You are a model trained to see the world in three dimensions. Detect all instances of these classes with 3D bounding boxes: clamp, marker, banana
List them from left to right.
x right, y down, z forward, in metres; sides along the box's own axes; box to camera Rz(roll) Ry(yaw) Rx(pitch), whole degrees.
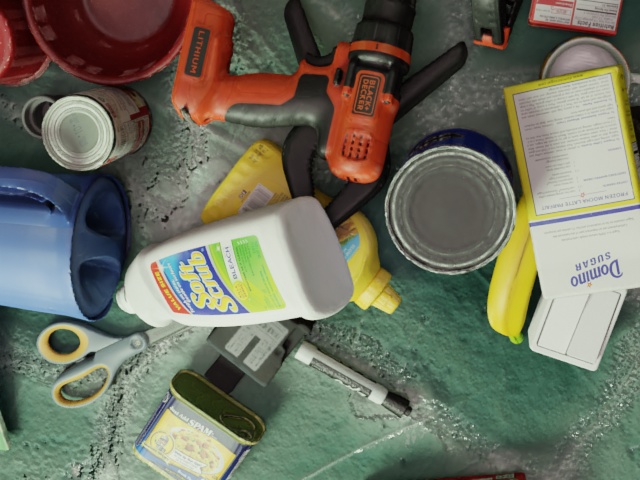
[{"bbox_3d":[0.015,-0.105,0.924,0.164,0.036,0.210,23,86,7],"label":"clamp"},{"bbox_3d":[0.033,0.132,1.004,0.121,0.020,0.020,30,105,2],"label":"marker"},{"bbox_3d":[0.158,-0.246,0.874,0.039,0.120,0.171,25,129,28],"label":"clamp"},{"bbox_3d":[0.180,0.003,0.928,0.037,0.069,0.198,19,106,18],"label":"banana"}]

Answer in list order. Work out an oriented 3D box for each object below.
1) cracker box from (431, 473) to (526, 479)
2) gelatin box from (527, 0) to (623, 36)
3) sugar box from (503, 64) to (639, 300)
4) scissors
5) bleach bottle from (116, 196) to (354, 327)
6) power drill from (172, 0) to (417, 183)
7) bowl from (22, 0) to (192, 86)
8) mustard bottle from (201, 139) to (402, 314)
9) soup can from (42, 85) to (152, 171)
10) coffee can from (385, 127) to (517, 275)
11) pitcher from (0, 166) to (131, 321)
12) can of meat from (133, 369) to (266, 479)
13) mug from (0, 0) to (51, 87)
[{"bbox_3d":[0.128,0.333,1.005,0.164,0.072,0.214,-8,101,12],"label":"cracker box"},{"bbox_3d":[0.218,-0.219,0.892,0.073,0.030,0.089,9,103,6],"label":"gelatin box"},{"bbox_3d":[0.211,-0.046,0.857,0.093,0.048,0.176,-9,97,24],"label":"sugar box"},{"bbox_3d":[-0.193,0.087,1.034,0.202,0.016,0.096,-38,93,13],"label":"scissors"},{"bbox_3d":[-0.091,0.037,0.937,0.251,0.067,0.102,-17,96,42],"label":"bleach bottle"},{"bbox_3d":[-0.019,-0.150,0.886,0.188,0.057,0.184,11,82,11],"label":"power drill"},{"bbox_3d":[-0.178,-0.220,0.945,0.162,0.055,0.162,2,102,9],"label":"bowl"},{"bbox_3d":[-0.006,0.001,0.962,0.191,0.058,0.096,38,100,0],"label":"mustard bottle"},{"bbox_3d":[-0.197,-0.101,0.950,0.068,0.102,0.068,2,103,9],"label":"soup can"},{"bbox_3d":[0.111,-0.037,0.891,0.103,0.140,0.103,2,102,9],"label":"coffee can"},{"bbox_3d":[-0.307,-0.010,0.971,0.243,0.145,0.149,5,106,11],"label":"pitcher"},{"bbox_3d":[-0.117,0.189,1.022,0.102,0.057,0.084,34,108,2],"label":"can of meat"},{"bbox_3d":[-0.309,-0.181,0.962,0.117,0.081,0.093,0,103,10],"label":"mug"}]
